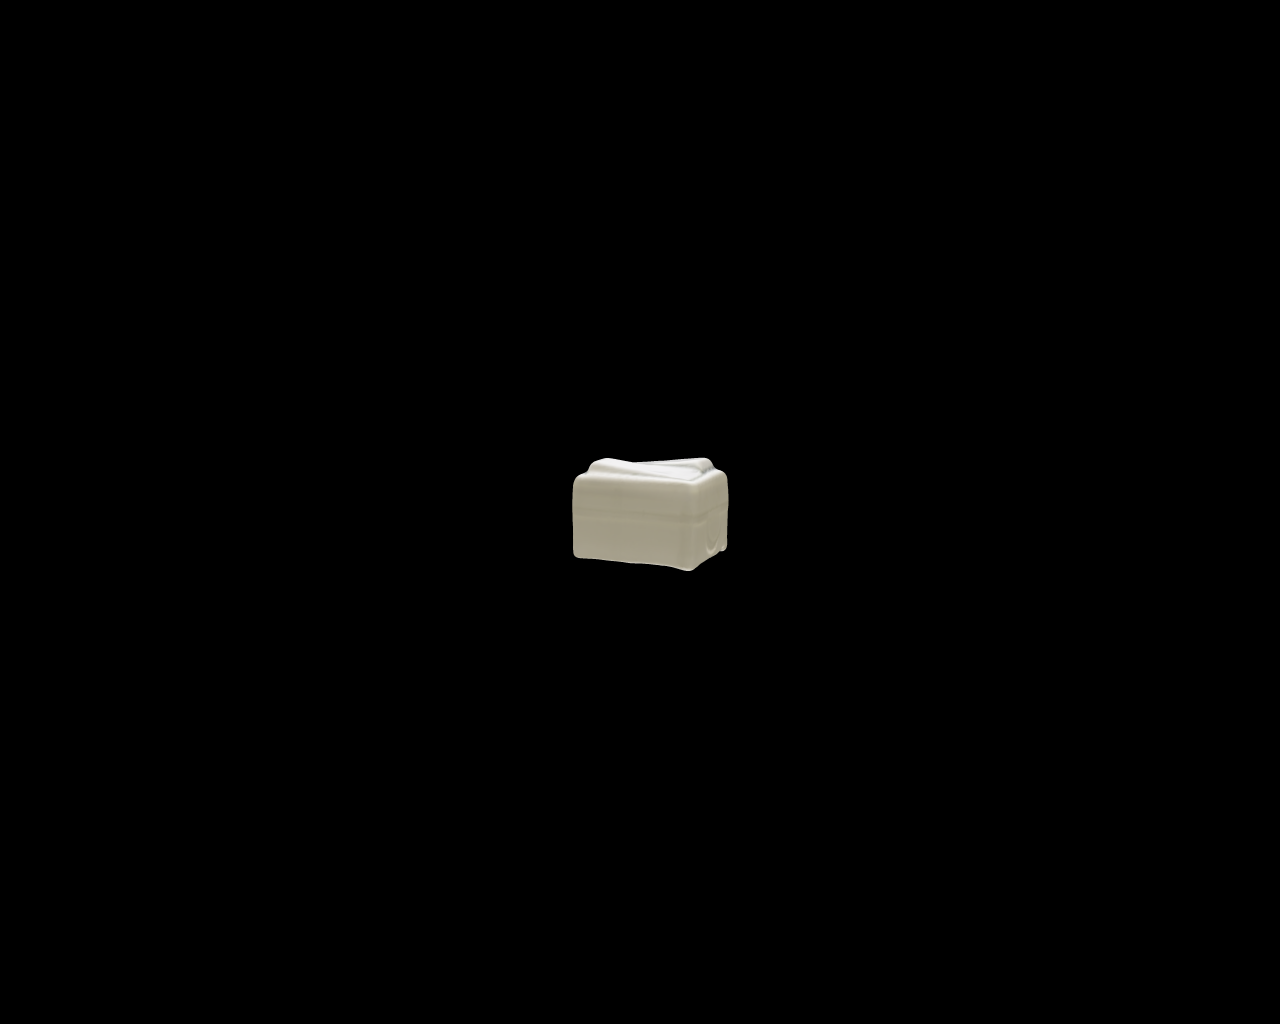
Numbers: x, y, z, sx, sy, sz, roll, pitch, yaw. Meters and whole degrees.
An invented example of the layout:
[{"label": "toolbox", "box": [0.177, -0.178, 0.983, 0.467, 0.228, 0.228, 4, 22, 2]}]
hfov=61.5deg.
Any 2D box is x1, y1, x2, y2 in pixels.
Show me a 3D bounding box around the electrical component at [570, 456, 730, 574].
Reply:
[{"label": "electrical component", "box": [0.001, -0.003, 0.650, 0.096, 0.061, 0.062, 5, 12, 24]}]
